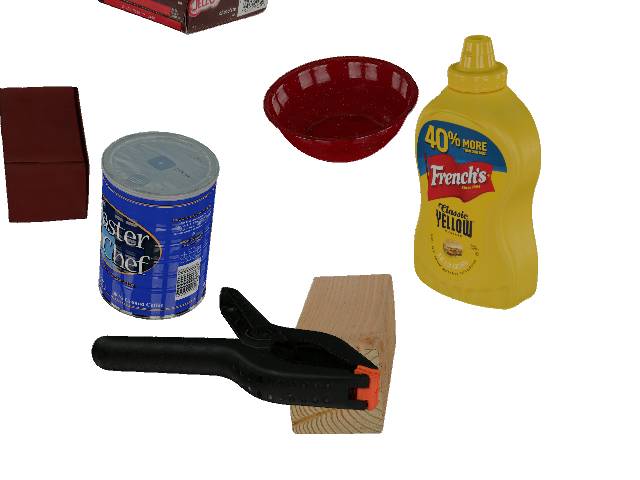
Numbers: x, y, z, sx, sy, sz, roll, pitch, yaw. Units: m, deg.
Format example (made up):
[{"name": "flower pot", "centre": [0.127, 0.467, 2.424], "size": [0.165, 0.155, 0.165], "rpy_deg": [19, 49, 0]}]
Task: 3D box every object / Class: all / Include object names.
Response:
[{"name": "pudding box", "centre": [-0.105, -0.201, 0.841], "size": [0.090, 0.039, 0.113], "rpy_deg": [24, 29, 23]}, {"name": "bowl", "centre": [0.023, -0.130, 1.121], "size": [0.162, 0.055, 0.162], "rpy_deg": [-4, 40, 3]}, {"name": "coffee can", "centre": [-0.149, -0.014, 0.974], "size": [0.102, 0.140, 0.103], "rpy_deg": [7, 36, -5]}, {"name": "mustard bottle", "centre": [0.111, -0.051, 0.765], "size": [0.058, 0.192, 0.096], "rpy_deg": [-23, 32, -38]}, {"name": "clamp", "centre": [-0.043, 0.082, 0.813], "size": [0.210, 0.036, 0.164], "rpy_deg": [11, 20, 25]}, {"name": "foam brick", "centre": [-0.181, -0.057, 0.696], "size": [0.051, 0.078, 0.053], "rpy_deg": [-4, -44, -17]}, {"name": "wood block", "centre": [0.027, 0.112, 1.108], "size": [0.091, 0.090, 0.206], "rpy_deg": [-2, 18, 8]}]
